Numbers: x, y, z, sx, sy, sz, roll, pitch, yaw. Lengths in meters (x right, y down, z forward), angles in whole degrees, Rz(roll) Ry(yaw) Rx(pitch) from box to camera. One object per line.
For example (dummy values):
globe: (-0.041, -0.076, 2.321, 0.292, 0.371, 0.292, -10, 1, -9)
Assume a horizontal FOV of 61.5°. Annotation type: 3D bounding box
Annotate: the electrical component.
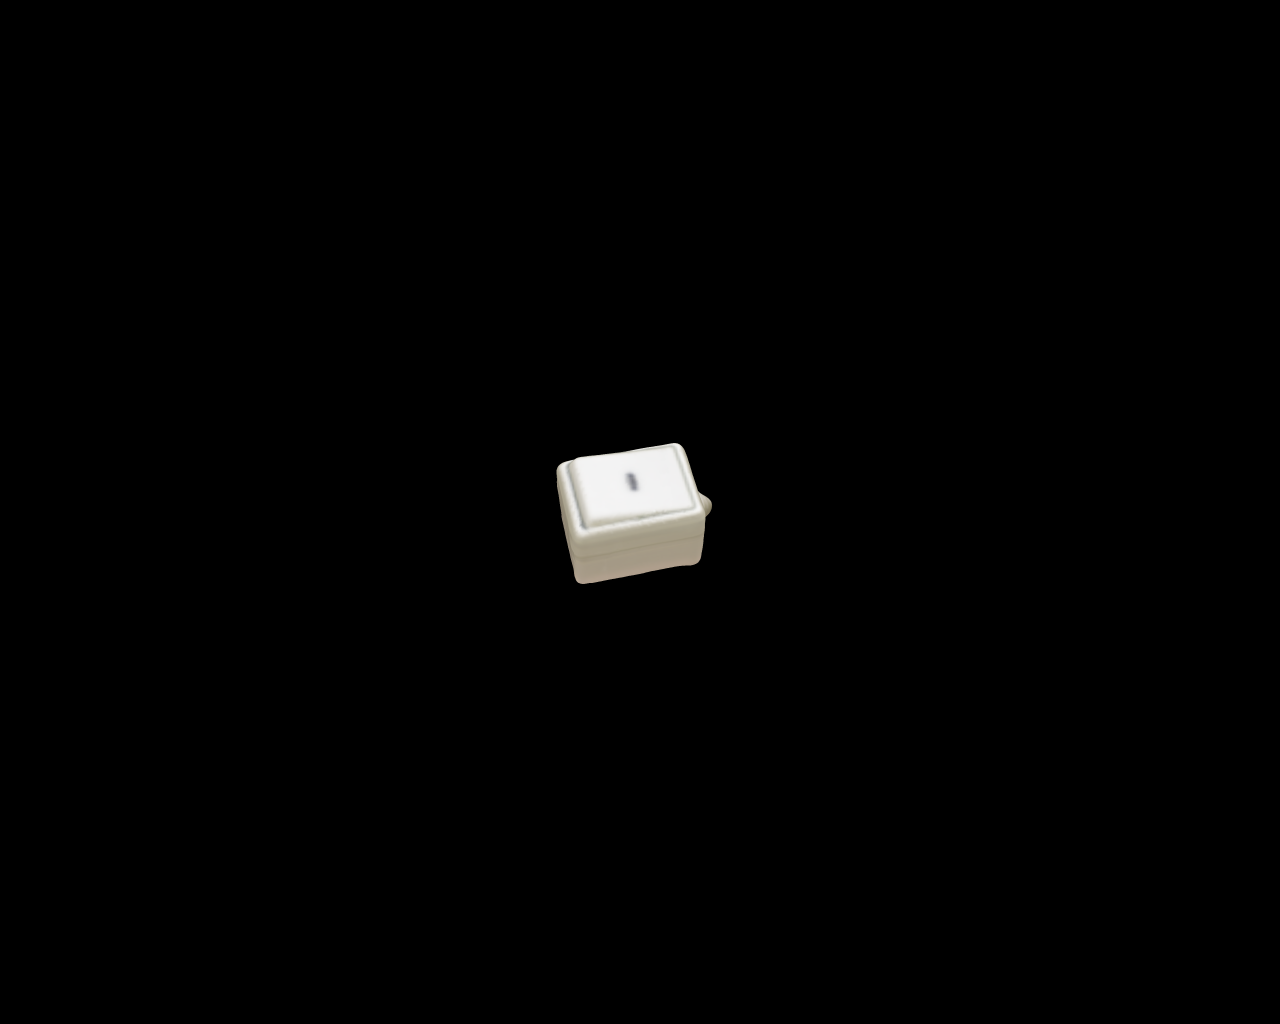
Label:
electrical component: (0.001, -0.003, 0.650, 0.096, 0.062, 0.061, -10, -36, -7)
